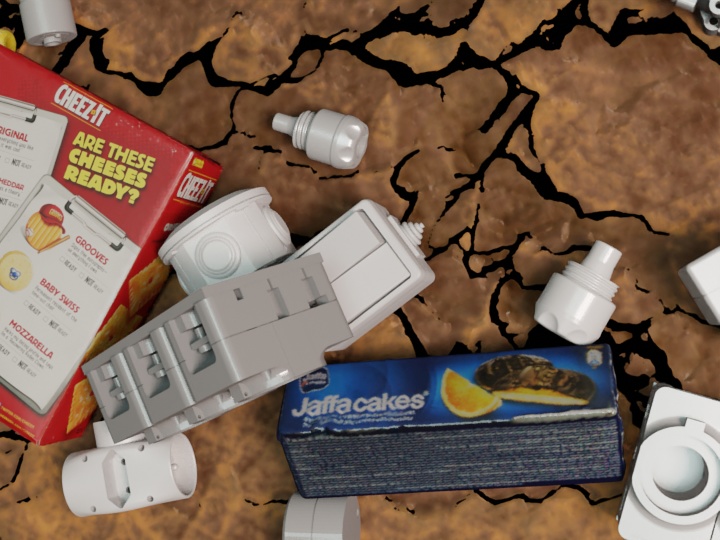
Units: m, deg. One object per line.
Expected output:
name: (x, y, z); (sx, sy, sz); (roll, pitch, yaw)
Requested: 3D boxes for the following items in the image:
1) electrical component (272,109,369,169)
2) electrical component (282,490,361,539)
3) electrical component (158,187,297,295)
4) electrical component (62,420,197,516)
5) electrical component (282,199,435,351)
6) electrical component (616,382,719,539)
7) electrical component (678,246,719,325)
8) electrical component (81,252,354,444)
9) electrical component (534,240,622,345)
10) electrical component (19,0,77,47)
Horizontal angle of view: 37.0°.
electrical component: (-0.027, -0.088, 0.699); (0.061, 0.035, 0.035); (19, 91, 15)
electrical component: (-0.006, 0.208, 0.670); (0.074, 0.052, 0.138); (-1, 87, 12)
electrical component: (-0.083, -0.014, 0.685); (0.080, 0.080, 0.051); (-33, 86, 9)
electrical component: (-0.155, 0.118, 0.712); (0.077, 0.043, 0.079); (-12, 84, 12)
electrical component: (0.000, 0.000, 0.674); (0.096, 0.061, 0.061); (-38, 80, 8)
electrical component: (0.233, 0.129, 0.616); (0.150, 0.062, 0.089); (15, 91, 13)
electrical component: (0.226, 0.020, 0.621); (0.047, 0.066, 0.076); (-31, 81, 9)
electrical component: (-0.086, 0.053, 0.642); (0.150, 0.089, 0.061); (-29, 82, 46)
electrical component: (0.136, 0.013, 0.653); (0.043, 0.043, 0.062); (30, 93, 12)
electrical component: (-0.219, -0.188, 0.743); (0.044, 0.044, 0.065); (-12, 90, 12)
